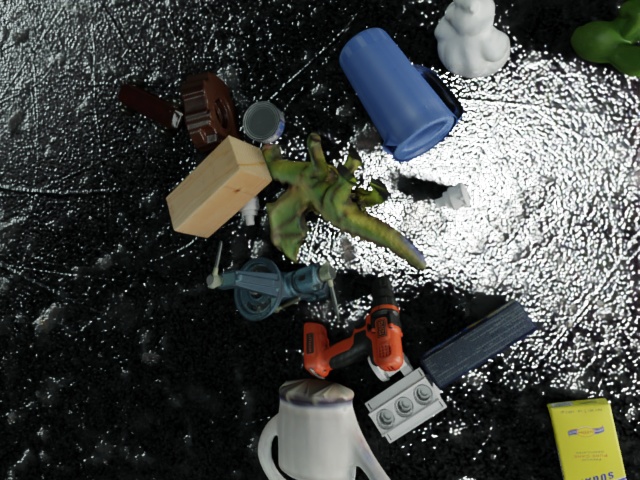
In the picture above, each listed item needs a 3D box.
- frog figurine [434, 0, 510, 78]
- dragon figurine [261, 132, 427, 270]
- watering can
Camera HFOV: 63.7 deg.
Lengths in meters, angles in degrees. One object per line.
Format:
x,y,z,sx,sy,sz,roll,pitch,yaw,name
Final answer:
0.271,-0.361,0.915,0.138,0.159,0.122,39,99,17,frog figurine
0.003,-0.051,1.014,0.239,0.122,0.415,-43,71,27,dragon figurine
0.029,0.368,0.921,0.347,0.104,0.225,-3,84,32,watering can
